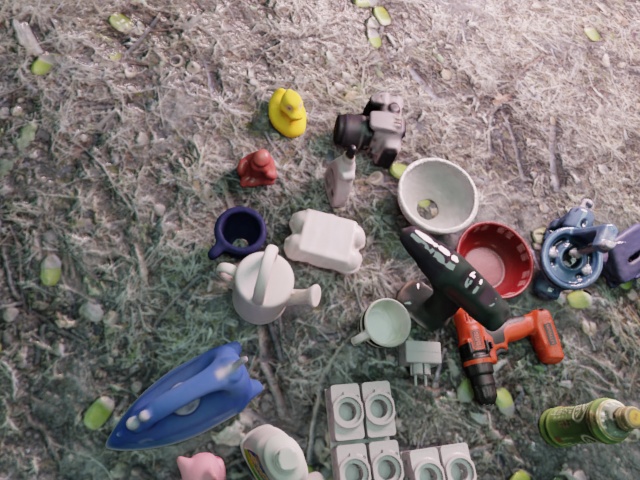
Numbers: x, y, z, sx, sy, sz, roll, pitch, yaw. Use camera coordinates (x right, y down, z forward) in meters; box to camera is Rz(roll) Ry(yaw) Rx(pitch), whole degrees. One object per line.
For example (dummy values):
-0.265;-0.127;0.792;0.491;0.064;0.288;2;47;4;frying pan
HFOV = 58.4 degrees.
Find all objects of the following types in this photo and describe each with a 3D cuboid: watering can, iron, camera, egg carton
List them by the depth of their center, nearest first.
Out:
-0.218;0.252;0.893;0.259;0.141;0.118;-27;76;-20;iron
-0.086;0.071;0.963;0.173;0.194;0.101;-2;69;-12;watering can
0.010;0.004;1.077;0.150;0.069;0.107;14;66;-5;egg carton
0.101;-0.238;1.175;0.137;0.100;0.143;7;67;-8;camera

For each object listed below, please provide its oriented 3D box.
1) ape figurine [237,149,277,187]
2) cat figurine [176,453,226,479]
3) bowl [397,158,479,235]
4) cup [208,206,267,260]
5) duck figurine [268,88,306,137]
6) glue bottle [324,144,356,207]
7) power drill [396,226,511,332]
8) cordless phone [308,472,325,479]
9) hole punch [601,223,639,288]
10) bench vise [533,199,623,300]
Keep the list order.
-0.116;-0.143;1.099;0.078;0.092;0.076;33;66;3;ape figurine
-0.165;0.376;0.867;0.067;0.117;0.127;-28;76;-20;cat figurine
0.226;-0.077;1.150;0.167;0.074;0.167;4;68;-9;bowl
-0.154;0.006;1.030;0.091;0.095;0.118;44;67;8;cup
-0.063;-0.273;1.165;0.078;0.086;0.104;-20;73;-18;duck figurine
0.044;-0.130;1.081;0.037;0.173;0.078;-8;70;-13;glue bottle
0.210;0.085;1.008;0.229;0.208;0.076;35;66;4;power drill
0.005;0.425;0.844;0.094;0.185;0.147;-24;74;-19;cordless phone
0.631;0.032;1.177;0.109;0.091;0.101;-28;76;-20;hole punch
0.489;-0.005;1.093;0.121;0.219;0.207;11;67;-6;bench vise
